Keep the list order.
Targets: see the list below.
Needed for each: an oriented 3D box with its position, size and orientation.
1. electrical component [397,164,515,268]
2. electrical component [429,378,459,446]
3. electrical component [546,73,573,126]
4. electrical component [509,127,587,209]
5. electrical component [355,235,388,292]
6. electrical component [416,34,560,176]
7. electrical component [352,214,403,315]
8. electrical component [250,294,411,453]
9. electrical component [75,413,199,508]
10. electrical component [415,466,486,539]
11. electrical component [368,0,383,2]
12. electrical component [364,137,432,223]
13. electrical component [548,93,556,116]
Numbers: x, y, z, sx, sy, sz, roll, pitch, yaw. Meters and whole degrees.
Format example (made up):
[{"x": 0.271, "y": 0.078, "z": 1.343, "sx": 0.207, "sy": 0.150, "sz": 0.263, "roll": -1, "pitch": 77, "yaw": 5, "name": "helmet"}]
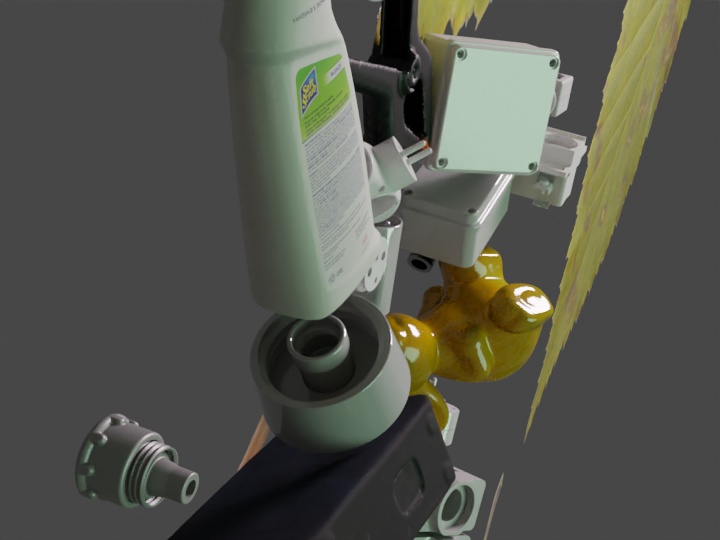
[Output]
[{"x": 0.087, "y": -0.063, "z": 0.971, "sx": 0.113, "sy": 0.078, "sz": 0.057, "roll": -53, "pitch": 154, "yaw": -45, "name": "electrical component"}, {"x": 0.067, "y": 0.148, "z": 1.118, "sx": 0.138, "sy": 0.052, "sz": 0.073, "roll": -5, "pitch": 110, "yaw": -70, "name": "electrical component"}, {"x": 0.190, "y": -0.178, "z": 1.179, "sx": 0.047, "sy": 0.066, "sz": 0.076, "roll": -35, "pitch": 138, "yaw": -60, "name": "electrical component"}, {"x": 0.147, "y": -0.108, "z": 1.034, "sx": 0.079, "sy": 0.121, "sz": 0.063, "roll": -44, "pitch": 148, "yaw": -55, "name": "electrical component"}, {"x": -0.013, "y": -0.011, "z": 0.775, "sx": 0.045, "sy": 0.055, "sz": 0.045, "roll": 16, "pitch": 90, "yaw": -70, "name": "electrical component"}, {"x": 0.103, "y": -0.139, "z": 0.911, "sx": 0.109, "sy": 0.056, "sz": 0.108, "roll": 0, "pitch": 110, "yaw": -25, "name": "electrical component"}, {"x": 0.000, "y": 0.000, "z": 0.837, "sx": 0.079, "sy": 0.043, "sz": 0.077, "roll": -35, "pitch": 137, "yaw": -60, "name": "electrical component"}, {"x": -0.023, "y": 0.064, "z": 0.736, "sx": 0.108, "sy": 0.108, "sz": 0.060, "roll": -61, "pitch": 151, "yaw": -33, "name": "electrical component"}, {"x": -0.117, "y": 0.107, "z": 0.576, "sx": 0.048, "sy": 0.062, "sz": 0.048, "roll": 16, "pitch": 90, "yaw": -70, "name": "electrical component"}, {"x": 0.028, "y": 0.227, "z": 0.957, "sx": 0.186, "sy": 0.060, "sz": 0.105, "roll": 13, "pitch": 93, "yaw": -46, "name": "electrical component"}, {"x": 0.010, "y": -0.217, "z": 0.664, "sx": 0.099, "sy": 0.064, "sz": 0.099, "roll": 16, "pitch": 90, "yaw": -70, "name": "electrical component"}, {"x": 0.015, "y": -0.071, "z": 0.782, "sx": 0.044, "sy": 0.079, "sz": 0.077, "roll": 66, "pitch": 11, "yaw": 17, "name": "electrical component"}, {"x": 0.146, "y": -0.190, "z": 1.058, "sx": 0.079, "sy": 0.077, "sz": 0.044, "roll": 21, "pitch": 121, "yaw": -34, "name": "electrical component"}]
